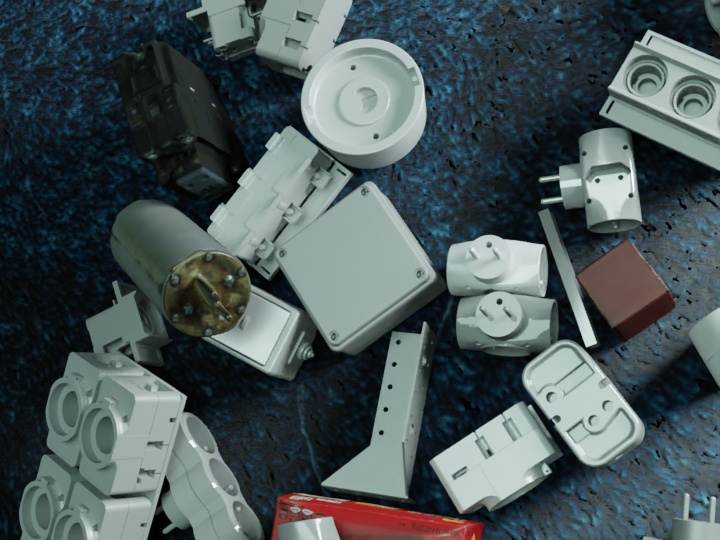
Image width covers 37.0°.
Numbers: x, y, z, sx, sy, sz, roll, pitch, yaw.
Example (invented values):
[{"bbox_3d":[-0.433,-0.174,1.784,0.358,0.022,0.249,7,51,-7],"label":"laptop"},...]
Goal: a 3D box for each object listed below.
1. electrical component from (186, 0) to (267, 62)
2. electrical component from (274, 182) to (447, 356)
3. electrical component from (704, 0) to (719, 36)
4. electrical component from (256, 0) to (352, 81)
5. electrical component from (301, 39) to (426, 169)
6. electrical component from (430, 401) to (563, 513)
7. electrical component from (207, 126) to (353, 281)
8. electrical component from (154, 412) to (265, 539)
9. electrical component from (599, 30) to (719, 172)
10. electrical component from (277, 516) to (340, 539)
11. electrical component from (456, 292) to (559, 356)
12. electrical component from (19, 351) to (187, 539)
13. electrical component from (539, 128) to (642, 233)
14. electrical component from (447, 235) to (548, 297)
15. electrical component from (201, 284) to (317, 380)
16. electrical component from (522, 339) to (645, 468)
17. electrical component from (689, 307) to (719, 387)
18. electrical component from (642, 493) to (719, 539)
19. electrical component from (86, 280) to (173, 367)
[{"bbox_3d":[-0.119,-0.237,1.028,0.081,0.042,0.063,-16,77,16],"label":"electrical component"},{"bbox_3d":[0.000,0.000,0.927,0.109,0.056,0.108,-36,69,9],"label":"electrical component"},{"bbox_3d":[0.322,-0.222,0.865,0.074,0.052,0.138,-16,73,-4],"label":"electrical component"},{"bbox_3d":[-0.055,-0.228,0.999,0.056,0.050,0.089,22,86,21],"label":"electrical component"},{"bbox_3d":[0.007,-0.141,0.950,0.108,0.060,0.108,-3,74,11],"label":"electrical component"},{"bbox_3d":[0.111,0.154,0.858,0.089,0.050,0.055,-35,70,9],"label":"electrical component"},{"bbox_3d":[-0.077,-0.064,0.964,0.079,0.063,0.121,39,93,22],"label":"electrical component"},{"bbox_3d":[-0.148,0.201,0.938,0.074,0.052,0.138,-36,69,9],"label":"electrical component"},{"bbox_3d":[0.266,-0.128,0.857,0.121,0.063,0.078,30,90,22],"label":"electrical component"},{"bbox_3d":[-0.020,0.226,0.813,0.079,0.043,0.077,-14,75,17],"label":"electrical component"},{"bbox_3d":[0.116,0.040,0.865,0.077,0.079,0.044,1,75,19],"label":"electrical component"},{"bbox_3d":[-0.228,0.175,0.929,0.105,0.060,0.186,24,102,41],"label":"electrical component"},{"bbox_3d":[0.187,-0.070,0.883,0.079,0.043,0.077,-7,76,17],"label":"electrical component"},{"bbox_3d":[0.109,-0.005,0.877,0.077,0.079,0.043,1,74,20],"label":"electrical component"},{"bbox_3d":[-0.083,0.053,0.942,0.096,0.061,0.061,26,88,22],"label":"electrical component"},{"bbox_3d":[0.176,0.105,0.841,0.054,0.059,0.095,-39,69,8],"label":"electrical component"},{"bbox_3d":[0.284,0.055,0.817,0.055,0.055,0.047,-33,66,10],"label":"electrical component"},{"bbox_3d":[0.250,0.207,0.801,0.077,0.043,0.079,4,80,20],"label":"electrical component"},{"bbox_3d":[-0.217,0.055,0.999,0.064,0.042,0.081,-25,71,15],"label":"electrical component"}]
